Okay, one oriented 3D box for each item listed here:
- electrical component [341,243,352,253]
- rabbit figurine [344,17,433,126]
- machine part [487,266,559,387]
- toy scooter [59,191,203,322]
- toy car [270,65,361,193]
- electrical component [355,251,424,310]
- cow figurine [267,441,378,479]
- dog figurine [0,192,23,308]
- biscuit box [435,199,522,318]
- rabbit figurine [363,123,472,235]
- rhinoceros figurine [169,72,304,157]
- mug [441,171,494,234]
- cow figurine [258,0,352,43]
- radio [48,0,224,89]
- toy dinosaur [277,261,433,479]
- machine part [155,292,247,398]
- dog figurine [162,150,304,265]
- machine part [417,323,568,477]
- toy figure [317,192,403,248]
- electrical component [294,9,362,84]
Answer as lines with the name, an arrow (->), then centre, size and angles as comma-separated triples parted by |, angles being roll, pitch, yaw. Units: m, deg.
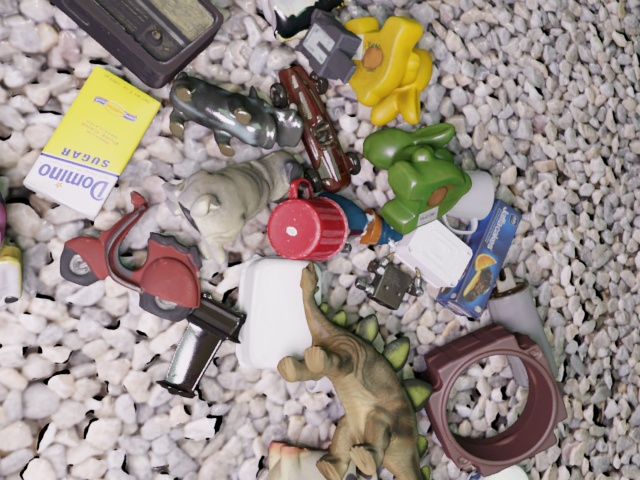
electrical component -> -0.002, -0.002, 0.800 | 0.021, 0.094, 0.063 | -66, 148, -42
rabbit figurine -> 0.127, -0.262, 0.843 | 0.173, 0.122, 0.162 | -16, 106, -52
machine part -> 0.349, 0.163, 0.933 | 0.079, 0.079, 0.243 | -24, 97, -23
toy scooter -> -0.225, 0.017, 0.692 | 0.184, 0.075, 0.135 | 26, 82, -17
toy car -> -0.005, -0.168, 0.816 | 0.089, 0.053, 0.202 | -24, 97, -20
electrical component -> 0.114, 0.067, 0.854 | 0.102, 0.045, 0.078 | 36, 72, -17
cow figurine -> 0.016, 0.360, 0.771 | 0.195, 0.085, 0.127 | 15, 74, -24
dog figurine -> -0.413, -0.046, 0.608 | 0.108, 0.191, 0.219 | -13, 58, -21
biscuit box -> 0.273, 0.029, 0.918 | 0.063, 0.059, 0.202 | 32, 74, -18
rabbit figurine -> 0.140, -0.122, 0.820 | 0.159, 0.121, 0.170 | -27, 55, -12
rhinoceros figurine -> -0.117, -0.170, 0.745 | 0.190, 0.112, 0.073 | 16, 123, -8
mug -> 0.222, -0.065, 0.897 | 0.107, 0.081, 0.109 | 5, 86, -12
cow figurine -> -0.009, -0.366, 0.818 | 0.167, 0.068, 0.098 | -26, 102, -20
radio -> -0.256, -0.319, 0.704 | 0.229, 0.073, 0.131 | 41, 72, -15
toy dinosaur -> 0.081, 0.240, 0.746 | 0.198, 0.105, 0.471 | -30, 101, -46
machine part -> -0.160, 0.146, 0.723 | 0.084, 0.039, 0.139 | 29, 80, 8
dog figurine -> -0.095, -0.070, 0.709 | 0.190, 0.172, 0.121 | -36, 105, -17
machine part -> 0.271, 0.252, 0.855 | 0.201, 0.087, 0.201 | -24, 98, -3
toy figure -> 0.060, -0.028, 0.832 | 0.154, 0.058, 0.064 | 22, 84, -26
electrical component -> 0.022, -0.275, 0.787 | 0.048, 0.074, 0.119 | -8, 49, -49
